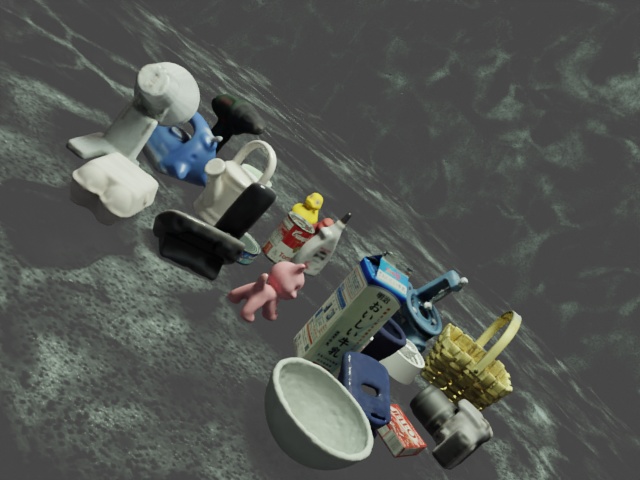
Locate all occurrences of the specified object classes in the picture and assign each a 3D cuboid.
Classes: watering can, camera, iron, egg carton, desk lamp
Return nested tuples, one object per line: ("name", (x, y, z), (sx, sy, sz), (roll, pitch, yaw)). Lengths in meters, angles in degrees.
("watering can", (-0.163, -0.113, 1.143), (0.101, 0.194, 0.173), (42, 16, 6))
("camera", (0.243, 0.330, 1.056), (0.136, 0.100, 0.144), (48, 18, 26))
("iron", (-0.302, -0.228, 1.228), (0.257, 0.141, 0.119), (50, 18, 30))
("egg carton", (-0.326, -0.082, 0.914), (0.107, 0.069, 0.150), (38, 16, -8))
("desk lamp", (-0.324, -0.229, 1.048), (0.118, 0.213, 0.203), (38, 16, -7))

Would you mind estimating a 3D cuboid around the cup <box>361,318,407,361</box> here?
("cup", (0.099, 0.190, 1.112), (0.092, 0.095, 0.117), (24, 23, -45))

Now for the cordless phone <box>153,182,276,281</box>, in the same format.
("cordless phone", (-0.171, -0.039, 0.942), (0.148, 0.185, 0.094), (28, 20, -37))

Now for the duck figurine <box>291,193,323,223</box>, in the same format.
("duck figurine", (-0.024, -0.092, 1.599), (0.077, 0.086, 0.105), (44, 16, 14))

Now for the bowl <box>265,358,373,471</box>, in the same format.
("bowl", (-0.015, 0.241, 0.754), (0.168, 0.074, 0.167), (37, 16, -12))

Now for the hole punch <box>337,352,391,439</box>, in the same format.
("hole punch", (0.066, 0.244, 0.899), (0.109, 0.091, 0.101), (30, 19, -33))

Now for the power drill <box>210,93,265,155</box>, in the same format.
("power drill", (-0.220, -0.234, 1.306), (0.076, 0.208, 0.229), (27, 21, -40))

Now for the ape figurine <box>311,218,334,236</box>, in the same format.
("ape figurine", (-0.002, -0.018, 1.441), (0.077, 0.092, 0.076), (44, 16, 11))

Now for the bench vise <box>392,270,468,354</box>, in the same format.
("bench vise", (0.234, 0.132, 1.347), (0.122, 0.219, 0.207), (22, 24, -48))

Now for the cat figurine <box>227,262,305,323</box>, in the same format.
("cat figurine", (-0.076, 0.076, 0.973), (0.067, 0.117, 0.128), (47, 17, 22))

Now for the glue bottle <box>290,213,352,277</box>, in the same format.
("glue bottle", (0.012, 0.005, 1.264), (0.078, 0.173, 0.037), (23, 24, -47))
